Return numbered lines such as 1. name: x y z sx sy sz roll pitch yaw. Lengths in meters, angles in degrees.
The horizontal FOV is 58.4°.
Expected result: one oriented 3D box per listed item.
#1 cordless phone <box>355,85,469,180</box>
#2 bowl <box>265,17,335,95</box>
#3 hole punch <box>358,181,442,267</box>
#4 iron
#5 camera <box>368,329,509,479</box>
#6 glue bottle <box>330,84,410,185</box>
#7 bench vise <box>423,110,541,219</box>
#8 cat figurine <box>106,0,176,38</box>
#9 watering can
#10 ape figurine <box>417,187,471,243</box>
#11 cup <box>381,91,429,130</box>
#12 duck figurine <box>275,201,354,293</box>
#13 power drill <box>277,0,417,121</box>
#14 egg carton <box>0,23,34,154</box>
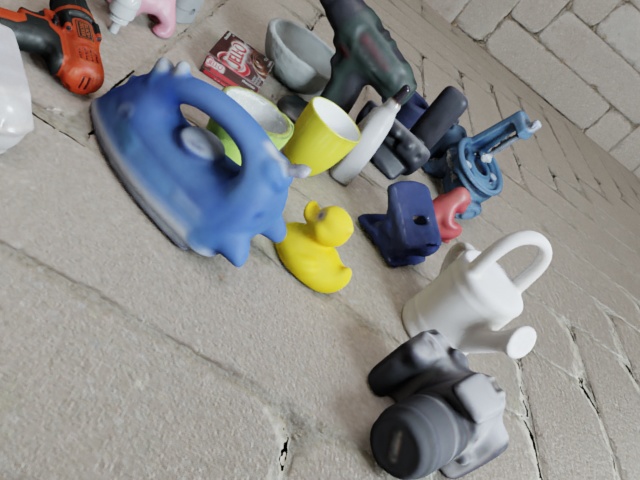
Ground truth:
1. cordless phone: 0.153 -0.210 0.983 0.147 0.184 0.094 41 32 -1
2. bowl: -0.034 -0.307 1.003 0.168 0.074 0.167 28 34 -21
3. hole punch: 0.129 -0.023 0.822 0.109 0.091 0.101 -5 54 -50
4. iron: -0.127 -0.102 0.590 0.258 0.141 0.119 45 32 5
5. camera: 0.109 0.164 0.564 0.137 0.100 0.143 -3 53 -49
6. glue bottle: 0.077 -0.164 0.857 0.037 0.173 0.078 29 34 -19
7. bench vise: 0.286 -0.174 1.053 0.122 0.219 0.207 1 50 -47
8. cat figurine: -0.245 -0.363 0.800 0.128 0.117 0.067 8 45 -42
9. watering can: 0.202 0.066 0.695 0.101 0.193 0.172 2 49 -46
10. ape figurine: 0.211 -0.049 0.940 0.076 0.092 0.077 27 35 -23
11. cup: 0.141 -0.243 1.097 0.118 0.094 0.091 0 50 -47
12. duck figurine: 0.006 0.002 0.662 0.104 0.086 0.078 50 33 13
13. power drill: 0.028 -0.266 0.893 0.229 0.208 0.076 41 32 -1
14. egg carton: -0.318 -0.145 0.503 0.108 0.069 0.150 3 48 -45
